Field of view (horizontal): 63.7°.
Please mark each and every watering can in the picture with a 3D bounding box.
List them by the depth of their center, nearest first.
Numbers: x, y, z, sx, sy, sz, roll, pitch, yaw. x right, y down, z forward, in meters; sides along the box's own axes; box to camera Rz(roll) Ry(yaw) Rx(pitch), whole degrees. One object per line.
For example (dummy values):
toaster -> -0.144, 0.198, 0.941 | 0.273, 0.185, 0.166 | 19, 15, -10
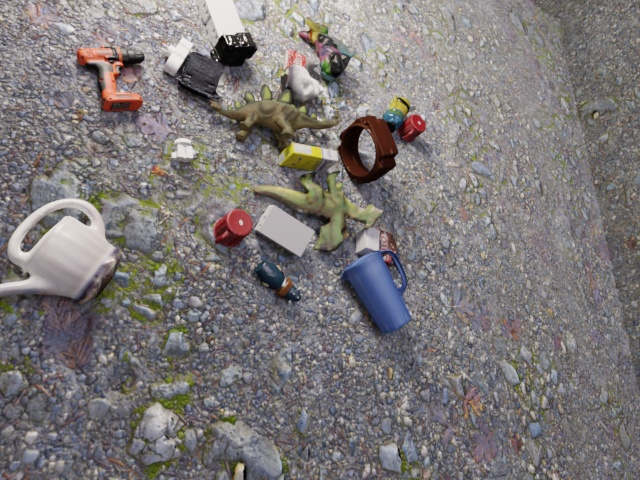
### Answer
watering can -> -0.584, 0.063, 1.130 | 0.223, 0.102, 0.355 | 38, 52, -15

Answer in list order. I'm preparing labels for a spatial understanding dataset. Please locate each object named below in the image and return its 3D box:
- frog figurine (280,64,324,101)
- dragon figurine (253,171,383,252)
frog figurine -> -0.051, -0.538, 1.787 | 0.159, 0.120, 0.140 | 2, 48, -22
dragon figurine -> 0.005, -0.082, 1.620 | 0.412, 0.120, 0.245 | -9, 78, -21
